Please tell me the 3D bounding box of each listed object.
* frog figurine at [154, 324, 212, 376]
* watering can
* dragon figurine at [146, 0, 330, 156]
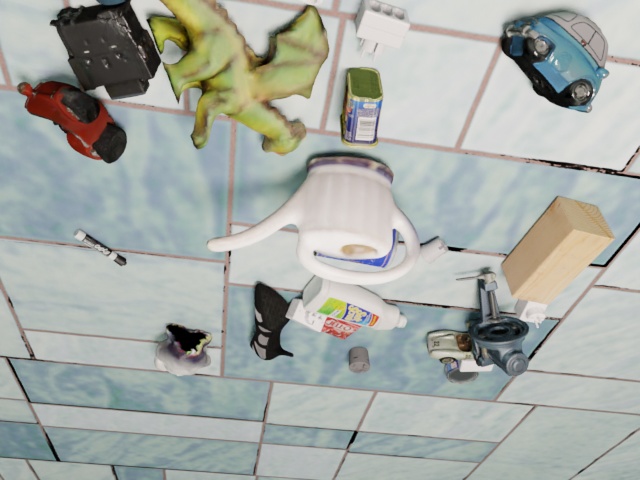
[{"bbox_3d":[-0.345,0.302,1.286,0.137,0.125,0.156,4,127,-30],"label":"frog figurine"},{"bbox_3d":[0.003,-0.043,0.857,0.347,0.229,0.102,10,152,-9],"label":"watering can"},{"bbox_3d":[-0.109,-0.274,0.734,0.243,0.125,0.400,-16,134,-8],"label":"dragon figurine"}]
